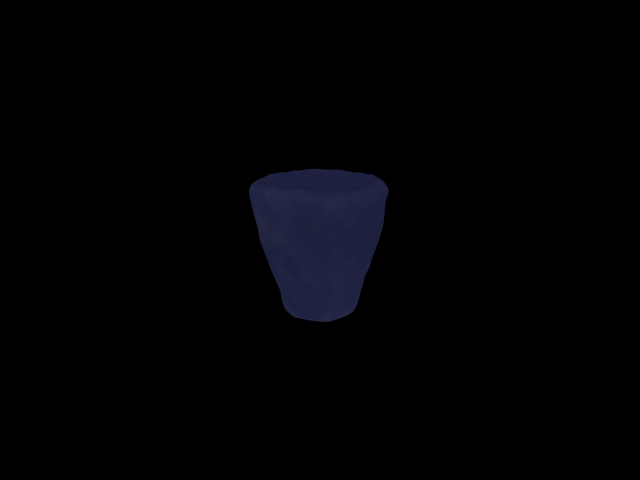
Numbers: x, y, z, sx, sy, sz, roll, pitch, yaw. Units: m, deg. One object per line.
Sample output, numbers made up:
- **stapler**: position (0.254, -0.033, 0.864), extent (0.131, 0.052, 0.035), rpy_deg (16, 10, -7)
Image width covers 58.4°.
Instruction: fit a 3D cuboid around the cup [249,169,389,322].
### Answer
- **cup**: position (0.004, 0.001, 0.400), extent (0.091, 0.095, 0.118), rpy_deg (6, 17, 19)
